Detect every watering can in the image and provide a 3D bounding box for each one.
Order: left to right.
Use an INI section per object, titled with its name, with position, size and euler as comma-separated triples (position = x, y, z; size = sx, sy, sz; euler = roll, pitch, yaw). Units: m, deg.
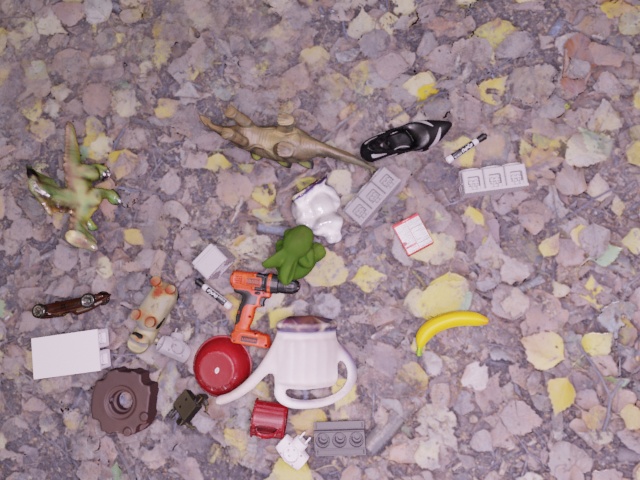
[watering can]
position = -0.076, 0.299, 1.258
size = 0.348, 0.103, 0.226
euler = 1, 83, -13

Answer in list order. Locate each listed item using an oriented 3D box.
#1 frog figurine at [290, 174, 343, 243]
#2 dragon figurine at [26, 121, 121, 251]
[frog figurine]
position = 0.004, -0.066, 1.312
size = 0.139, 0.121, 0.159
euler = -38, 98, -39
[dragon figurine]
position = -0.659, -0.150, 1.342
size = 0.122, 0.242, 0.413
euler = -28, 83, 9
